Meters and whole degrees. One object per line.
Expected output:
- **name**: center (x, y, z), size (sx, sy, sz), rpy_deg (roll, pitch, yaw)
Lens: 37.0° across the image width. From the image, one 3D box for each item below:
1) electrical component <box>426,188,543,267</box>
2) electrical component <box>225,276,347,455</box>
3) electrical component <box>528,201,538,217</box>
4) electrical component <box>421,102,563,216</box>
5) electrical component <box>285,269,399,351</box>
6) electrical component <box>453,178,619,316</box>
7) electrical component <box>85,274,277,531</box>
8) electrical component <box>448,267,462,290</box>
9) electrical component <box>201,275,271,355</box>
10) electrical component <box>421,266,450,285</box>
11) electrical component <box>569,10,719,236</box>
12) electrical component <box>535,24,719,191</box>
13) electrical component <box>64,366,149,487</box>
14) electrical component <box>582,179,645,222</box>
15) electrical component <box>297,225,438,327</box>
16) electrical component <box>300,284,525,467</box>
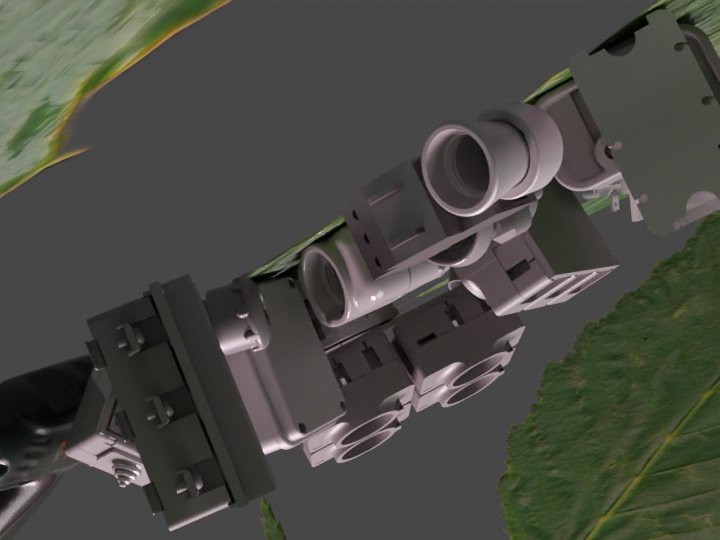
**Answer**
- **electrical component**: center (0.063, -0.034, 0.648), size (0.078, 0.058, 0.057), rpy_deg (-29, 178, 39)
- **electrical component**: center (-0.066, 0.067, 0.744), size (0.057, 0.113, 0.078), rpy_deg (-25, 176, 28)
- **electrical component**: center (0.085, -0.046, 0.714), size (0.055, 0.048, 0.066), rpy_deg (-11, 167, -44)
- **electrical component**: center (0.063, -0.053, 0.505), size (0.055, 0.045, 0.045), rpy_deg (-22, 174, -42)
- **electrical component**: center (-0.060, 0.044, 0.841), size (0.150, 0.061, 0.089), rpy_deg (-28, 175, 32)
- **electrical component**: center (0.127, -0.020, 0.818), size (0.062, 0.089, 0.150), rpy_deg (-37, 165, 27)
- **electrical component**: center (-0.097, 0.072, 0.578), size (0.063, 0.121, 0.078), rpy_deg (-22, 175, -7)
- **electrical component**: center (0.111, -0.021, 1.043), size (0.044, 0.077, 0.079), rpy_deg (7, 152, 33)
- **electrical component**: center (-0.089, 0.033, 0.676), size (0.062, 0.048, 0.048), rpy_deg (-16, 176, 0)
- **electrical component**: center (0.048, -0.006, 0.983), size (0.062, 0.043, 0.043), rpy_deg (-27, 176, 29)
- **electrical component**: center (0.139, -0.065, 0.493), size (0.050, 0.089, 0.056), rpy_deg (-27, 175, 18)
- **electrical component**: center (0.143, -0.082, 0.555), size (0.095, 0.053, 0.059), rpy_deg (-27, 175, 21)
- **electrical component**: center (-0.131, 0.086, 0.640), size (0.062, 0.096, 0.061), rpy_deg (29, 144, -25)
- **electrical component**: center (0.205, -0.080, 0.832), size (0.064, 0.081, 0.042), rpy_deg (-1, -170, 35)
- **electrical component**: center (0.000, 0.000, 0.712), size (0.059, 0.053, 0.095), rpy_deg (-23, 175, -29)
- **electrical component**: center (0.034, 0.084, 0.850), size (0.186, 0.060, 0.105), rpy_deg (-27, 161, -10)
